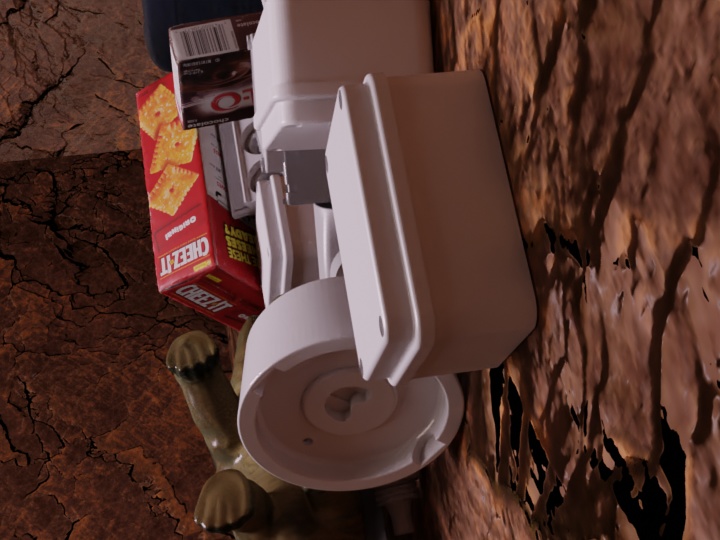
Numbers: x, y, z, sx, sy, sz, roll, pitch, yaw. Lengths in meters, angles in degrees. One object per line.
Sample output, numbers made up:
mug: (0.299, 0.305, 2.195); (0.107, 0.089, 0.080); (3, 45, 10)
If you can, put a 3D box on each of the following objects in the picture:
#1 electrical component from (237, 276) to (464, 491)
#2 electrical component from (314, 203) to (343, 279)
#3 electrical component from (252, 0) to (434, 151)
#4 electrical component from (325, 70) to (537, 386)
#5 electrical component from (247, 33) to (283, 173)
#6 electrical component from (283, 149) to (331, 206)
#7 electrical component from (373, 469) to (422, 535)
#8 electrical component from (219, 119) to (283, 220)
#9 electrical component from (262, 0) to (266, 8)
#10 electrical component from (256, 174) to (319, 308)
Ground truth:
electrical component: (-0.007, 0.051, 0.532); (0.060, 0.108, 0.108); (-99, 8, -50)
electrical component: (0.000, 0.000, 0.630); (0.079, 0.043, 0.077); (-123, 27, -69)
electrical component: (-0.011, -0.094, 0.528); (0.113, 0.078, 0.057); (179, 88, -80)
electrical component: (0.024, -0.016, 0.437); (0.078, 0.057, 0.113); (110, 152, -69)
electrical component: (-0.043, -0.123, 0.740); (0.061, 0.061, 0.096); (-110, 16, -56)
electrical component: (-0.018, -0.081, 0.649); (0.096, 0.061, 0.061); (-102, 7, -73)
electrical component: (0.020, 0.122, 0.624); (0.035, 0.035, 0.061); (113, 147, -71)
electrical component: (-0.077, -0.102, 0.941); (0.063, 0.079, 0.121); (55, -160, -61)
electrical component: (-0.036, -0.213, 0.655); (0.108, 0.056, 0.108); (-107, 14, -45)
electrical component: (-0.051, -0.020, 0.873); (0.113, 0.057, 0.078); (102, 159, -61)
